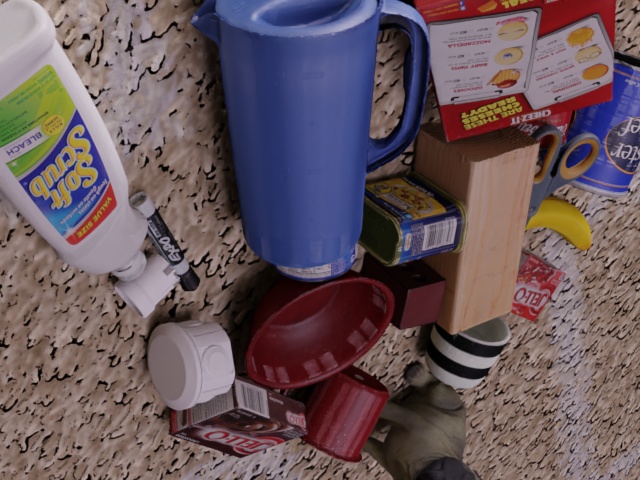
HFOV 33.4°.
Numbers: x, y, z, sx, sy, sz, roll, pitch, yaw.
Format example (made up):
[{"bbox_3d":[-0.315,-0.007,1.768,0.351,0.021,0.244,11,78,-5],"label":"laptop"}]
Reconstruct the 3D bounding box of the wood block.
[{"bbox_3d":[0.152,-0.019,1.111,0.090,0.091,0.206,-18,129,-29],"label":"wood block"}]

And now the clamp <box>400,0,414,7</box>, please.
[{"bbox_3d":[0.089,-0.248,0.944,0.171,0.039,0.120,-5,114,-45],"label":"clamp"}]

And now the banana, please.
[{"bbox_3d":[0.259,-0.020,1.238,0.197,0.037,0.070,-1,122,-39],"label":"banana"}]

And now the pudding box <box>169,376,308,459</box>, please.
[{"bbox_3d":[-0.081,0.178,1.060,0.090,0.039,0.113,-26,143,27],"label":"pudding box"}]

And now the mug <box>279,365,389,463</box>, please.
[{"bbox_3d":[0.011,0.174,1.135,0.117,0.093,0.081,25,96,-18],"label":"mug"}]

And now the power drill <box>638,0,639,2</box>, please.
[{"bbox_3d":[0.346,-0.325,1.032,0.184,0.057,0.188,-67,159,-44],"label":"power drill"}]

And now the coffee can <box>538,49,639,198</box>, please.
[{"bbox_3d":[0.310,-0.130,1.157,0.102,0.103,0.140,0,117,-40],"label":"coffee can"}]

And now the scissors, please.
[{"bbox_3d":[0.242,-0.044,1.137,0.096,0.016,0.202,-11,137,-10],"label":"scissors"}]

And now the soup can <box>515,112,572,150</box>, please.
[{"bbox_3d":[0.231,-0.153,1.101,0.068,0.069,0.102,-15,126,-32],"label":"soup can"}]

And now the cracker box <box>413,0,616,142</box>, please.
[{"bbox_3d":[0.172,-0.185,0.944,0.164,0.072,0.213,-13,153,8],"label":"cracker box"}]

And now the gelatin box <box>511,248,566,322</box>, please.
[{"bbox_3d":[0.247,0.054,1.282,0.089,0.030,0.073,24,102,-45],"label":"gelatin box"}]

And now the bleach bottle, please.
[{"bbox_3d":[-0.194,-0.058,0.821,0.102,0.068,0.250,-37,137,-9],"label":"bleach bottle"}]

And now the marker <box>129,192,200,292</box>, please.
[{"bbox_3d":[-0.135,0.005,0.942,0.020,0.020,0.121,-38,135,-13],"label":"marker"}]

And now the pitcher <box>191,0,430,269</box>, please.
[{"bbox_3d":[-0.006,-0.098,0.895,0.144,0.149,0.243,-33,138,-33],"label":"pitcher"}]

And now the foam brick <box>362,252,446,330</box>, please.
[{"bbox_3d":[0.084,0.049,1.110,0.052,0.078,0.051,-11,125,-34],"label":"foam brick"}]

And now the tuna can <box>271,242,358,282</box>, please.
[{"bbox_3d":[-0.007,0.001,0.997,0.086,0.086,0.034,-23,132,-26],"label":"tuna can"}]

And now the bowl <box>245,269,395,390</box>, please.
[{"bbox_3d":[-0.009,0.076,1.050,0.162,0.055,0.162,-20,143,-16],"label":"bowl"}]

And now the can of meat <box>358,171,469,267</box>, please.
[{"bbox_3d":[0.080,-0.021,1.043,0.083,0.102,0.057,-13,124,-31],"label":"can of meat"}]
